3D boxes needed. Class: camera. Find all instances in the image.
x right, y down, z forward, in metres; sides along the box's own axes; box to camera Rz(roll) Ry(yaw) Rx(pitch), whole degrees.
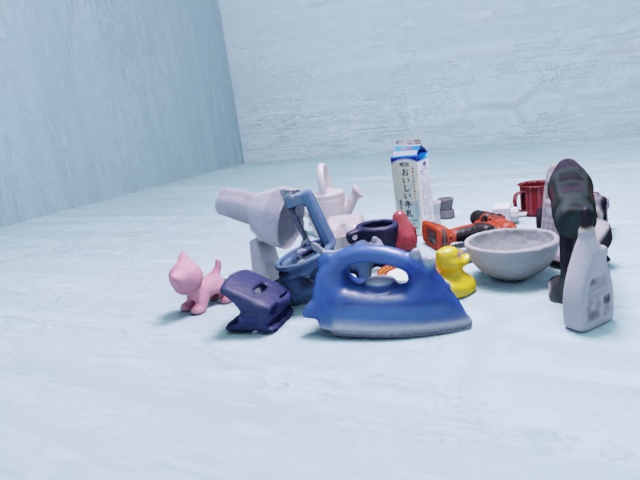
[{"bbox_3d":[0.546,-0.056,1.240,0.136,0.101,0.143,1,16,31],"label":"camera"}]

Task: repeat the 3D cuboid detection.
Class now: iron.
[{"bbox_3d":[0.101,0.068,0.893,0.257,0.141,0.119,-2,15,20],"label":"iron"}]

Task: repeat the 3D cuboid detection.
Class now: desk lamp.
[{"bbox_3d":[-0.126,-0.004,1.150,0.202,0.214,0.118,-1,15,25],"label":"desk lamp"}]

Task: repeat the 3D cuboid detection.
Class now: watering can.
[{"bbox_3d":[0.026,-0.113,1.549,0.173,0.194,0.100,-10,14,-8],"label":"watering can"}]

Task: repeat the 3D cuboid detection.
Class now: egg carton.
[{"bbox_3d":[0.063,-0.020,1.418,0.107,0.069,0.150,-6,14,5],"label":"egg carton"}]

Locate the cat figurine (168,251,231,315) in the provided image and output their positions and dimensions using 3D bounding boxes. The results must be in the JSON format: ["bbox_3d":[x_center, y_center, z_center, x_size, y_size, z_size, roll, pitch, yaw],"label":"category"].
[{"bbox_3d":[-0.234,0.075,1.091,0.067,0.118,0.128,6,20,44],"label":"cat figurine"}]

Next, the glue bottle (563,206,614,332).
[{"bbox_3d":[0.375,0.038,0.802,0.078,0.173,0.037,-15,16,-27],"label":"glue bottle"}]

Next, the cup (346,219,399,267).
[{"bbox_3d":[0.113,0.012,1.207,0.118,0.095,0.091,-13,15,-21],"label":"cup"}]

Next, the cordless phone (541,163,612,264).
[{"bbox_3d":[0.467,-0.046,1.067,0.094,0.185,0.147,-13,15,-21],"label":"cordless phone"}]

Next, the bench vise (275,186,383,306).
[{"bbox_3d":[0.006,0.001,1.047,0.208,0.220,0.121,-12,15,-19],"label":"bench vise"}]

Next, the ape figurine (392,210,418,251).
[{"bbox_3d":[0.188,-0.024,1.318,0.078,0.092,0.076,-10,14,-9],"label":"ape figurine"}]

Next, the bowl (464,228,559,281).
[{"bbox_3d":[0.350,0.032,1.046,0.167,0.075,0.167,-7,14,2],"label":"bowl"}]

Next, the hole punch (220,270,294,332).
[{"bbox_3d":[-0.105,0.100,0.979,0.101,0.091,0.109,-3,15,19],"label":"hole punch"}]

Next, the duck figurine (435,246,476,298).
[{"bbox_3d":[0.220,0.054,1.001,0.105,0.086,0.077,-11,14,-14],"label":"duck figurine"}]

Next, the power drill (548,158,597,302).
[{"bbox_3d":[0.404,-0.015,0.924,0.075,0.208,0.230,-2,15,20],"label":"power drill"}]
